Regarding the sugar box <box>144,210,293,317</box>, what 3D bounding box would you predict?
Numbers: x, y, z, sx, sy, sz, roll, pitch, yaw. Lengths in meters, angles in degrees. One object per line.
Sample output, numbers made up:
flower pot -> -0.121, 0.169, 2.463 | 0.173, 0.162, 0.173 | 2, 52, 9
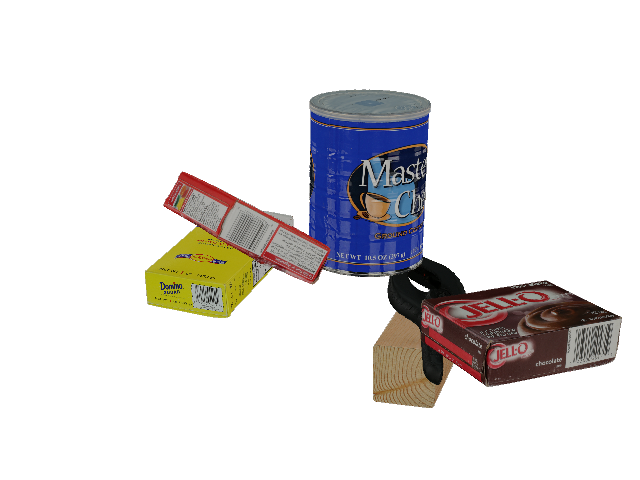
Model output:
sugar box -> -0.102, 0.018, 1.130 | 0.093, 0.048, 0.176 | 9, 30, 18

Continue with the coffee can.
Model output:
coffee can -> 0.041, -0.052, 0.921 | 0.103, 0.140, 0.103 | 1, 19, 0

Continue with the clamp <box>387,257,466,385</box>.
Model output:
clamp -> 0.129, 0.069, 1.062 | 0.120, 0.039, 0.171 | -3, 44, -24

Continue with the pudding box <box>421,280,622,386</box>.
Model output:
pudding box -> 0.141, 0.064, 0.761 | 0.113, 0.039, 0.090 | -5, 18, -24

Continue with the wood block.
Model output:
wood block -> 0.146, 0.162, 1.584 | 0.091, 0.090, 0.205 | 4, 18, 16

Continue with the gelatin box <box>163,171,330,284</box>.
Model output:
gelatin box -> -0.048, -0.008, 0.699 | 0.089, 0.030, 0.073 | 28, 0, -40
